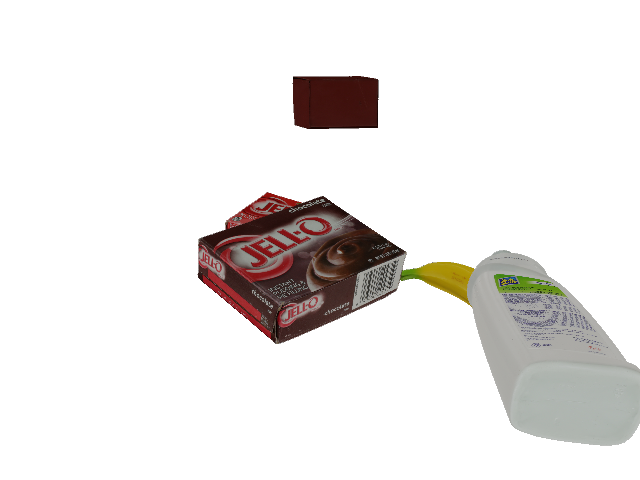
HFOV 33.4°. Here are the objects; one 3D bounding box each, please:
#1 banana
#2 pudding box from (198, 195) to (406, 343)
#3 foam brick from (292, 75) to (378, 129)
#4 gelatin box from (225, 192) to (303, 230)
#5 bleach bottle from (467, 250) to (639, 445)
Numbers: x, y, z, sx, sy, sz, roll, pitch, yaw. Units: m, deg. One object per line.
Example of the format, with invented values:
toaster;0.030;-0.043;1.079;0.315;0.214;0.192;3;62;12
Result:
banana;0.165;0.068;1.118;0.069;0.037;0.198;-36;39;-13
pudding box;-0.013;0.017;0.723;0.113;0.039;0.090;-19;41;-37
foam brick;0.016;-0.143;1.102;0.078;0.051;0.053;-3;13;-19
gelatin box;-0.029;-0.009;0.953;0.089;0.030;0.073;18;30;22
bleach bottle;0.180;0.070;0.876;0.102;0.068;0.251;7;22;-4
